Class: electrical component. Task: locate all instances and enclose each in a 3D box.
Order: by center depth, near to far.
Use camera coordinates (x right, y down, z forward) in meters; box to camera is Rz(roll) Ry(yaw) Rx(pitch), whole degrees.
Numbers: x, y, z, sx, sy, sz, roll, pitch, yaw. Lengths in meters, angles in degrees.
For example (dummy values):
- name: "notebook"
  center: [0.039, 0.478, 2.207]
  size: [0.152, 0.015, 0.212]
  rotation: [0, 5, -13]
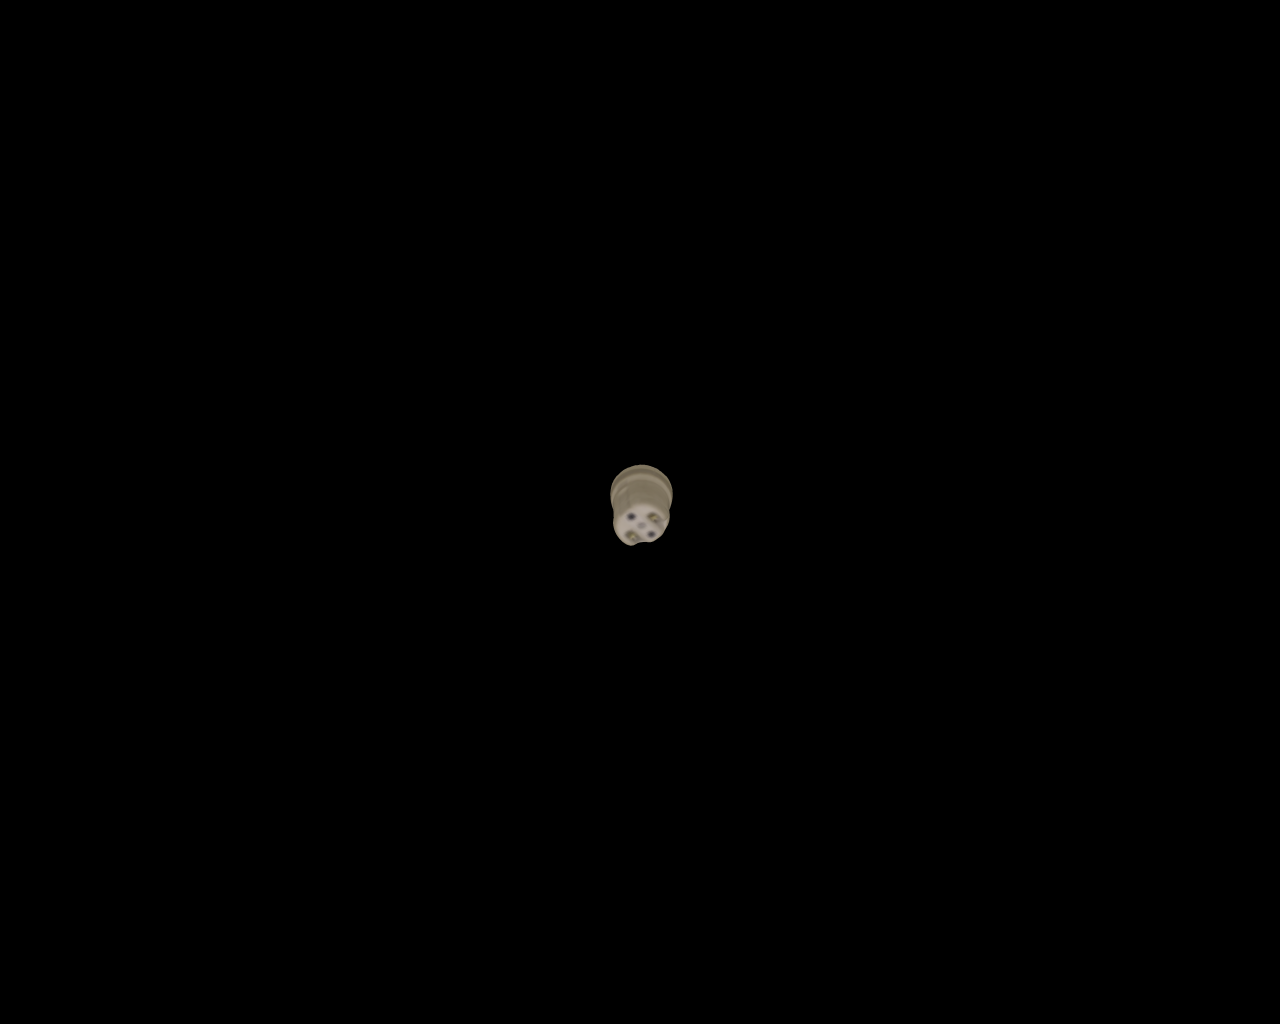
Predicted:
- name: "electrical component"
  center: [0.001, -0.003, 0.650]
  size: [0.040, 0.040, 0.046]
  rotation: [0, 28, 0]
